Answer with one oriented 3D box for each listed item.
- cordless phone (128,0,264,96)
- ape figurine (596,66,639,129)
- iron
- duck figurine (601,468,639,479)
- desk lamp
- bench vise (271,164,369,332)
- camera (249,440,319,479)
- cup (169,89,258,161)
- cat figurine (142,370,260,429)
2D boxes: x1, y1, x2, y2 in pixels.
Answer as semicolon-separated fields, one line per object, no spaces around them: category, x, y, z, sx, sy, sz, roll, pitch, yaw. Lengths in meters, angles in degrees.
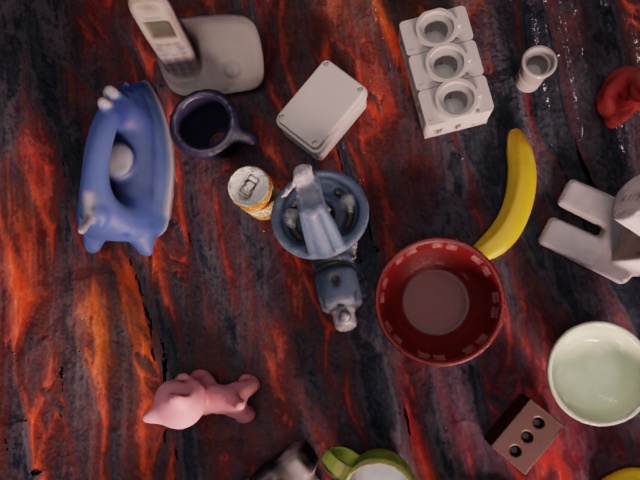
cordless phone;-0.156;-0.263;0.745;0.147;0.185;0.094;-6;82;5
ape figurine;0.399;-0.192;0.728;0.077;0.092;0.076;2;83;6
iron;-0.270;-0.113;0.759;0.118;0.141;0.258;2;83;6
duck figurine;0.387;0.314;0.668;0.104;0.086;0.077;0;83;6
desk lamp;0.382;-0.002;0.644;0.203;0.213;0.118;26;86;9
bench vise;0.017;-0.004;0.677;0.121;0.220;0.207;-32;81;1
camera;-0.043;0.343;0.698;0.143;0.101;0.137;-38;81;0
cup;-0.132;-0.141;0.772;0.117;0.095;0.092;18;85;8
cat figurine;-0.149;0.203;0.718;0.127;0.118;0.067;2;83;6
